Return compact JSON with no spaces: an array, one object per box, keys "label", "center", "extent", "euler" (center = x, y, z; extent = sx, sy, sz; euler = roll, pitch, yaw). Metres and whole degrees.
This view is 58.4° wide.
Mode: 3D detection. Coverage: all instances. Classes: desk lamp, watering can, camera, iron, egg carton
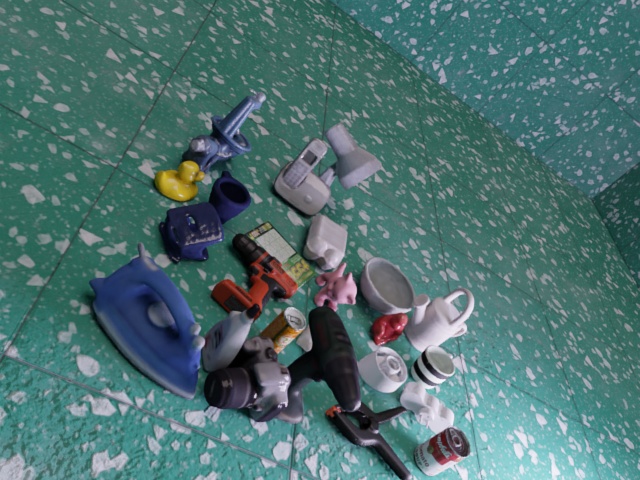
[{"label":"desk lamp","center":[0.036,-0.204,1.577],"extent":[0.203,0.213,0.118],"euler":[44,33,1]},{"label":"watering can","center":[0.305,0.193,1.440],"extent":[0.173,0.193,0.100],"euler":[11,45,-40]},{"label":"camera","center":[-0.130,0.240,1.010],"extent":[0.137,0.100,0.143],"euler":[9,46,-41]},{"label":"iron","center":[-0.260,0.132,0.955],"extent":[0.258,0.141,0.119],"euler":[49,33,8]},{"label":"egg carton","center":[0.013,0.005,1.452],"extent":[0.107,0.069,0.150],"euler":[32,35,-17]}]

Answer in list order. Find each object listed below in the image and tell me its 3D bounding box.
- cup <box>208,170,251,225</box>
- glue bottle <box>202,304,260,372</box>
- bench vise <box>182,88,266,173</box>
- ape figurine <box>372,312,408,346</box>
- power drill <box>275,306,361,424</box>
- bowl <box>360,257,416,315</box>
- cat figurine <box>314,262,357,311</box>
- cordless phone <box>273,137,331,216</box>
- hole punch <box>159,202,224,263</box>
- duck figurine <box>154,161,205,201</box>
[{"label":"cup","center":[-0.219,-0.090,1.288],"extent":[0.092,0.094,0.117],"euler":[11,45,-39]},{"label":"glue bottle","center":[-0.153,0.162,1.007],"extent":[0.037,0.173,0.078],"euler":[16,42,-36]},{"label":"bench vise","center":[-0.213,-0.251,1.358],"extent":[0.122,0.219,0.207],"euler":[36,34,-11]},{"label":"ape figurine","center":[0.173,0.207,1.377],"extent":[0.078,0.092,0.076],"euler":[29,36,-22]},{"label":"power drill","center":[-0.008,0.244,1.037],"extent":[0.076,0.208,0.229],"euler":[22,39,-29]},{"label":"bowl","center":[0.160,0.131,1.464],"extent":[0.168,0.074,0.167],"euler":[28,36,-23]},{"label":"cat figurine","center":[0.045,0.106,1.329],"extent":[0.067,0.117,0.127],"euler":[29,36,-21]},{"label":"cordless phone","center":[-0.020,-0.167,1.501],"extent":[0.148,0.184,0.094],"euler":[35,34,-12]},{"label":"hole punch","center":[-0.261,-0.019,1.167],"extent":[0.101,0.091,0.108],"euler":[4,50,-45]},{"label":"duck figurine","center":[-0.304,-0.140,1.260],"extent":[0.105,0.086,0.077],"euler":[11,45,-39]}]
